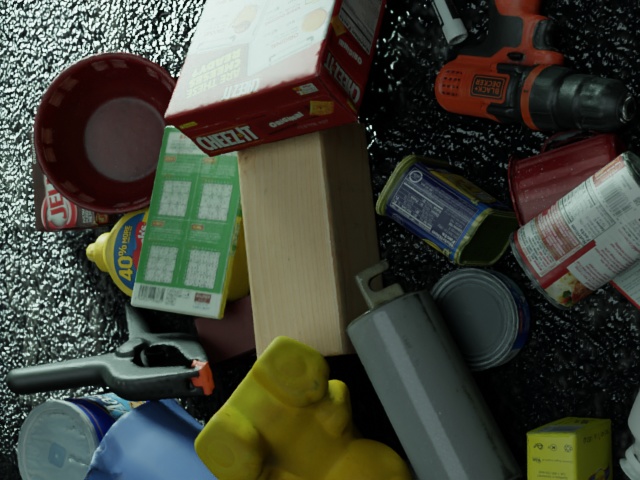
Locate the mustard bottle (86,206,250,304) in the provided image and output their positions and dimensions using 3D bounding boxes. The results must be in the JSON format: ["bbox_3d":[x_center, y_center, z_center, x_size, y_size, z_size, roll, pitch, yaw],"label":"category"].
[{"bbox_3d":[-0.156,0.013,1.060,0.192,0.058,0.096,0,86,32],"label":"mustard bottle"}]

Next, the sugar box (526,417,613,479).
[{"bbox_3d":[0.194,0.229,0.816,0.048,0.093,0.176,-5,86,32],"label":"sugar box"}]

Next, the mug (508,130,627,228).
[{"bbox_3d":[0.201,-0.043,0.831,0.082,0.093,0.117,-18,43,25],"label":"mug"}]

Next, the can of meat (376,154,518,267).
[{"bbox_3d":[0.108,-0.022,0.873,0.084,0.101,0.057,36,106,25],"label":"can of meat"}]

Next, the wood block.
[{"bbox_3d":[-0.006,0.001,0.949,0.091,0.090,0.206,-10,83,31],"label":"wood block"}]

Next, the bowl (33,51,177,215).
[{"bbox_3d":[-0.201,-0.104,1.072,0.162,0.055,0.162,0,88,3],"label":"bowl"}]

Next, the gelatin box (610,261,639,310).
[{"bbox_3d":[0.260,0.021,0.789,0.073,0.089,0.030,-39,27,25],"label":"gelatin box"}]

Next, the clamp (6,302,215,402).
[{"bbox_3d":[-0.183,0.116,0.994,0.210,0.164,0.036,11,123,47],"label":"clamp"}]

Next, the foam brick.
[{"bbox_3d":[-0.070,0.085,1.007,0.078,0.052,0.051,-24,76,29],"label":"foam brick"}]

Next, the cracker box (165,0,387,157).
[{"bbox_3d":[-0.027,-0.186,0.921,0.164,0.072,0.213,-10,53,36],"label":"cracker box"}]

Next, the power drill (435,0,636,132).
[{"bbox_3d":[0.181,-0.180,0.839,0.185,0.057,0.188,16,95,45],"label":"power drill"}]

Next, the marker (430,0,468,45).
[{"bbox_3d":[0.098,-0.227,0.932,0.020,0.020,0.121,-28,74,28],"label":"marker"}]

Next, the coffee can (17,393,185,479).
[{"bbox_3d":[-0.206,0.200,1.037,0.103,0.140,0.103,-1,88,32],"label":"coffee can"}]

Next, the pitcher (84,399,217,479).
[{"bbox_3d":[-0.079,0.252,0.925,0.243,0.149,0.145,30,139,30],"label":"pitcher"}]

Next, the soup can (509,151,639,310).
[{"bbox_3d":[0.194,-0.006,0.749,0.102,0.068,0.068,-39,69,24],"label":"soup can"}]

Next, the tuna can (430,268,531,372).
[{"bbox_3d":[0.132,0.066,0.894,0.086,0.033,0.086,-1,88,32],"label":"tuna can"}]

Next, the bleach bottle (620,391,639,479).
[{"bbox_3d":[0.316,0.093,0.763,0.102,0.068,0.251,43,115,14],"label":"bleach bottle"}]

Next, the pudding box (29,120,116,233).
[{"bbox_3d":[-0.265,-0.067,1.141,0.090,0.039,0.113,-6,85,32],"label":"pudding box"}]
